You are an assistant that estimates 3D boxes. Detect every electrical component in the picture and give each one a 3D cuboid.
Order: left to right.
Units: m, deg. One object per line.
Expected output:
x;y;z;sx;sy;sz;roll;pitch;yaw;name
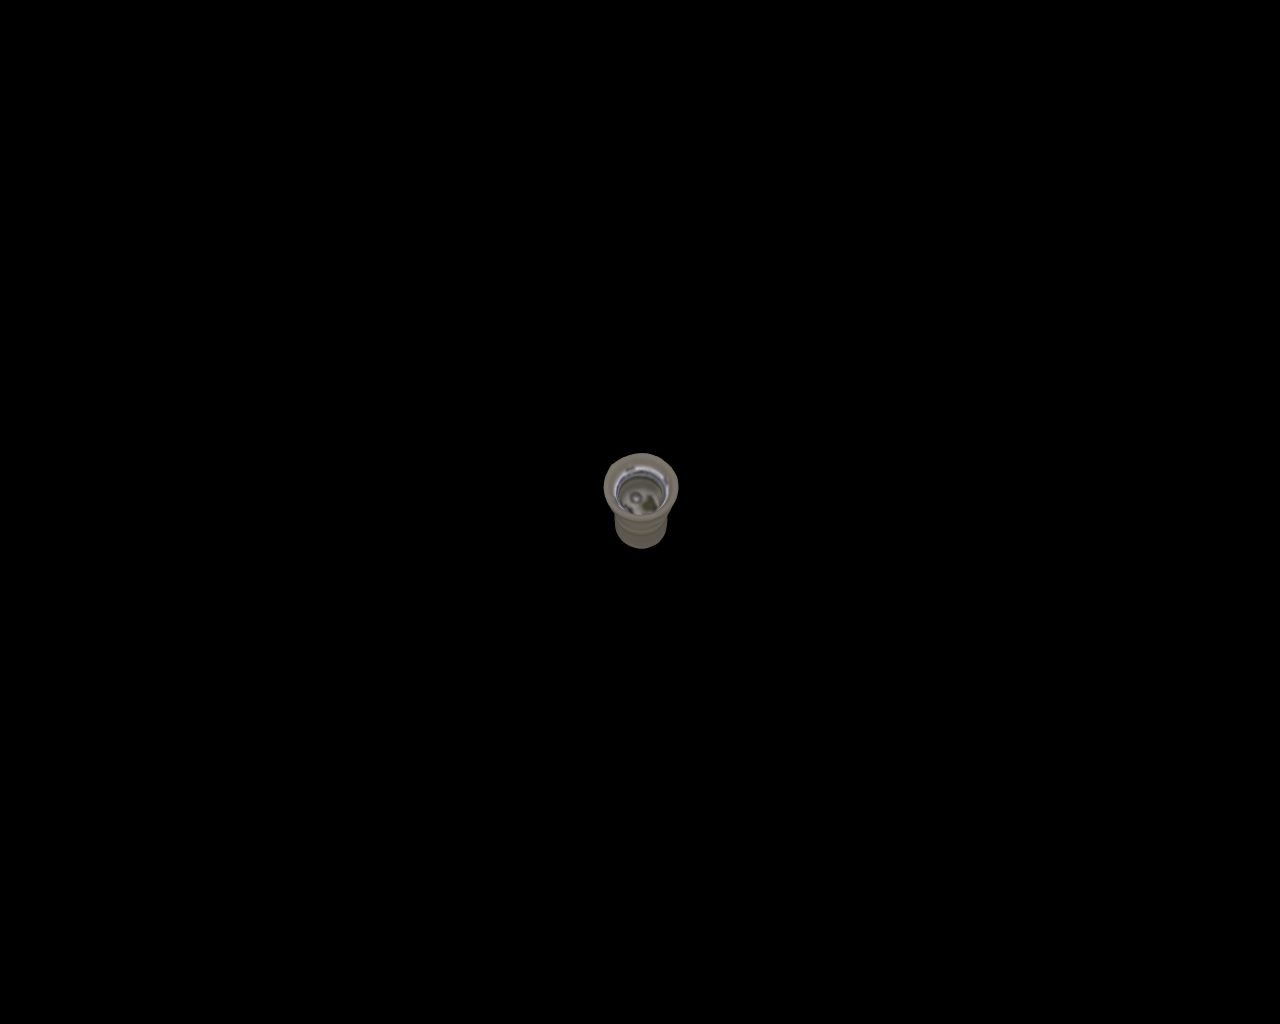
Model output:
0.001;-0.003;0.650;0.044;0.044;0.065;0;-24;0;electrical component
